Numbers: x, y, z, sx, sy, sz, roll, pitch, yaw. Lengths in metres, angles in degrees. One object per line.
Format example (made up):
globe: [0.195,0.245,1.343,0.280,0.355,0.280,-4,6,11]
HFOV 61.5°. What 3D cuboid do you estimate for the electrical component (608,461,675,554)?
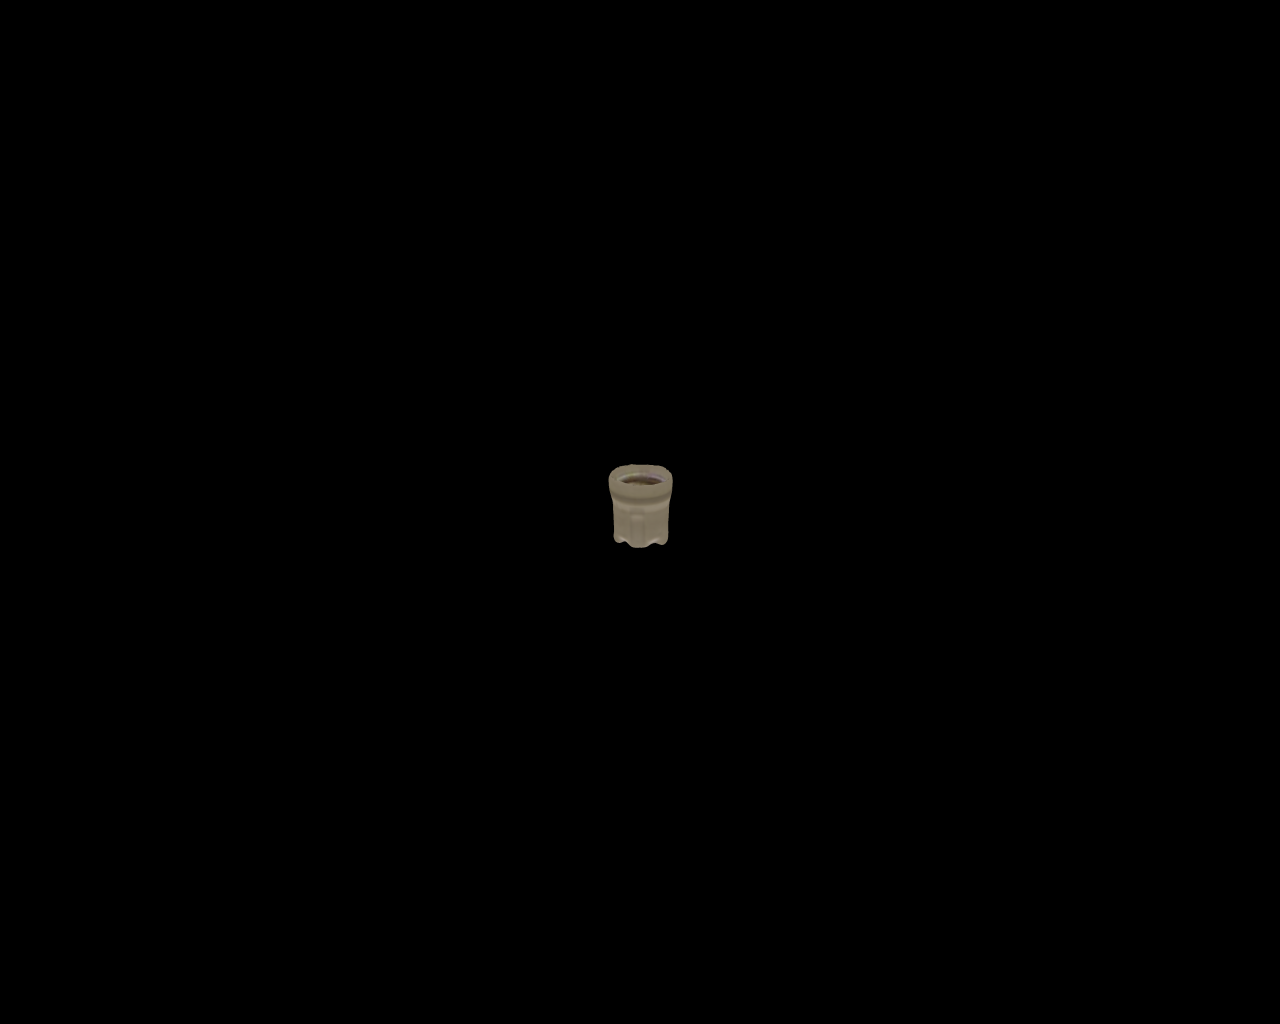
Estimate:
electrical component: [0.001,-0.003,0.650,0.040,0.046,0.040,0,24,0]
